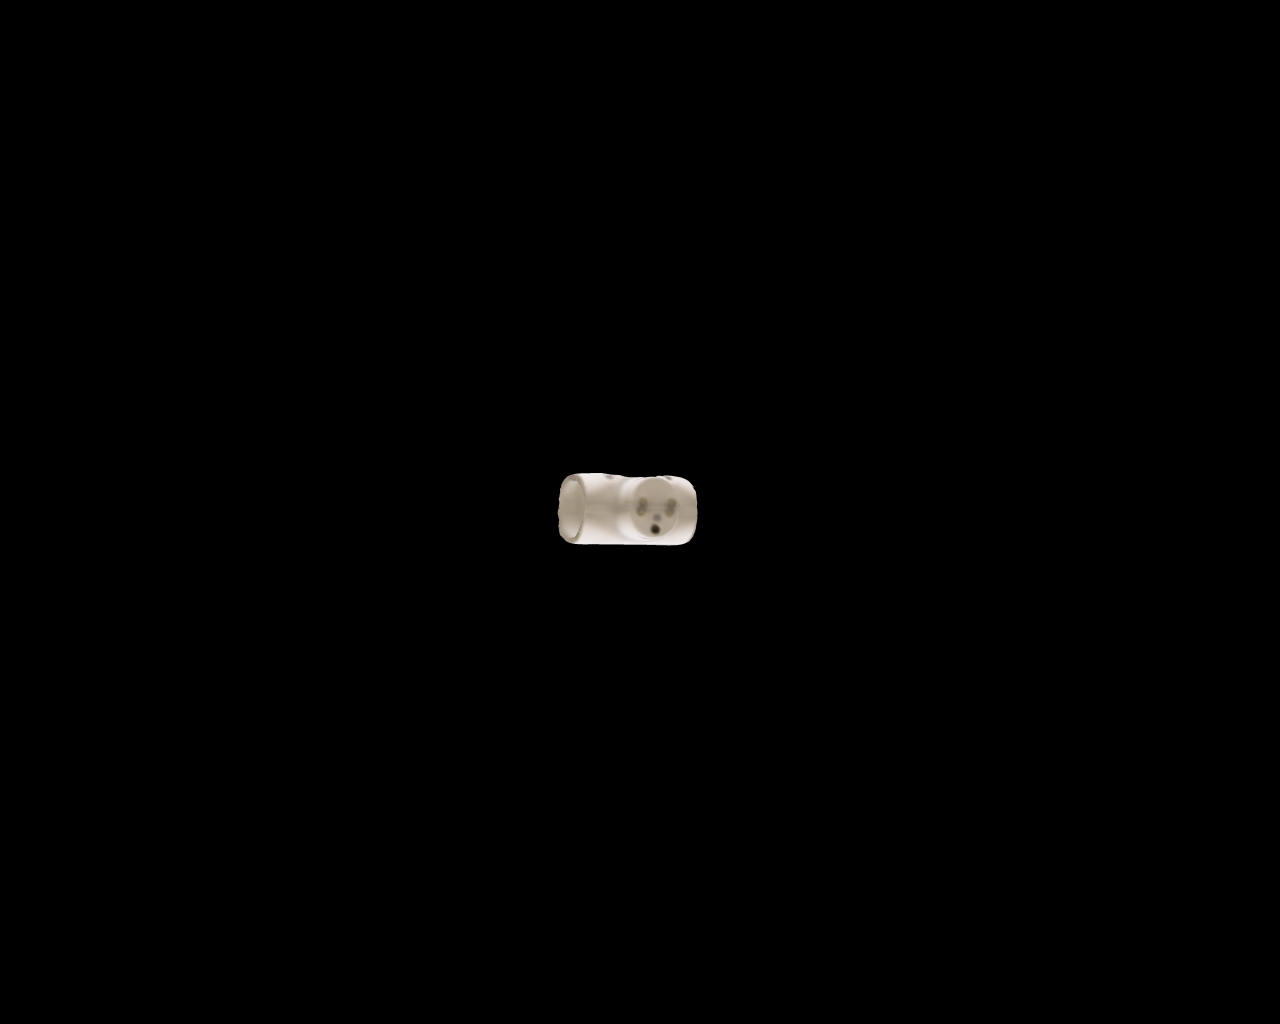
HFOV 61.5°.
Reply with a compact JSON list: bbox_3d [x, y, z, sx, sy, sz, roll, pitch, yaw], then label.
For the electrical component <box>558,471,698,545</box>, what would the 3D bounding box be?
[{"bbox_3d":[0.001,-0.003,0.650,0.077,0.044,0.079,2,-3,-27],"label":"electrical component"}]
